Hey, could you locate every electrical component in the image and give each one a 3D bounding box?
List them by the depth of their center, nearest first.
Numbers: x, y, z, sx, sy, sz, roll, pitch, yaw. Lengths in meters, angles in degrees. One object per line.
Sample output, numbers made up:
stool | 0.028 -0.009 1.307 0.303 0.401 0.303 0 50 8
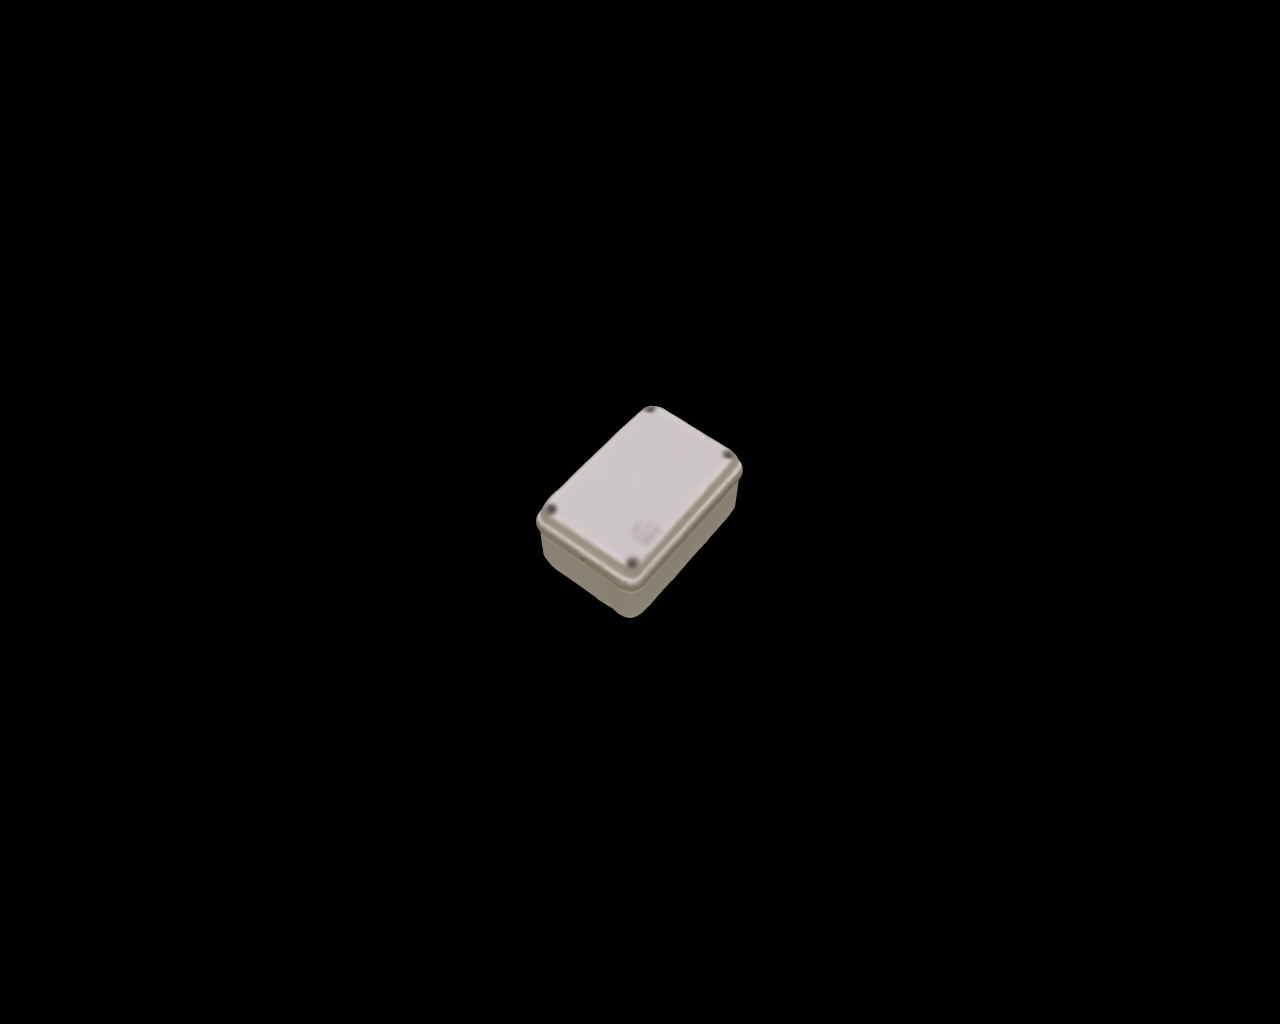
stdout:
electrical component | 0.001 -0.003 0.650 0.078 0.113 0.057 33 -28 20
